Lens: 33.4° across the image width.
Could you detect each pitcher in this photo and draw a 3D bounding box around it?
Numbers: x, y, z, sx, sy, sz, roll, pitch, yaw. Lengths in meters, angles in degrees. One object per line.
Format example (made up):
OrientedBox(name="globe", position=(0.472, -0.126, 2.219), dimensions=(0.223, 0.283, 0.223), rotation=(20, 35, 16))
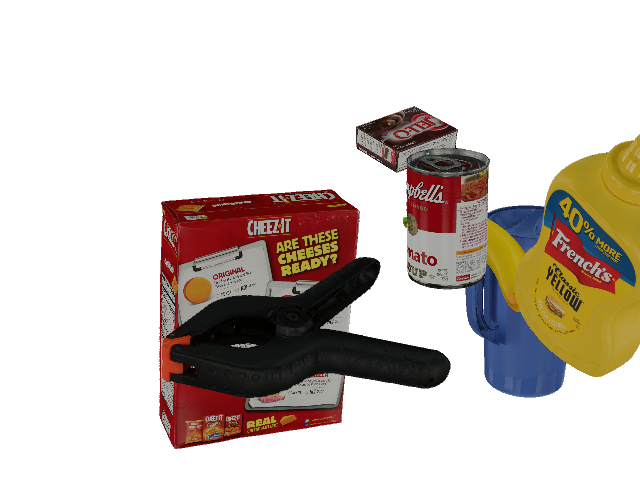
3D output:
OrientedBox(name="pitcher", position=(0.270, 0.084, 1.423), dimensions=(0.149, 0.243, 0.145), rotation=(4, 20, 11))

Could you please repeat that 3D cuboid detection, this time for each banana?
OrientedBox(name="banana", position=(0.167, 0.011, 1.096), dimensions=(0.069, 0.037, 0.198), rotation=(-35, 39, -13))

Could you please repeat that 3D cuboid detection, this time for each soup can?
OrientedBox(name="soup can", position=(0.105, -0.019, 0.885), dimensions=(0.068, 0.102, 0.068), rotation=(-2, 22, 1))

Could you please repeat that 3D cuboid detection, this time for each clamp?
OrientedBox(name="clamp", position=(-0.016, 0.053, 0.667), dimensions=(0.171, 0.039, 0.120), rotation=(-1, 28, -14))

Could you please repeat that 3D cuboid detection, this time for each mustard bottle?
OrientedBox(name="mustard bottle", position=(0.181, 0.002, 0.677), dimensions=(0.058, 0.096, 0.192), rotation=(-24, -31, -21))

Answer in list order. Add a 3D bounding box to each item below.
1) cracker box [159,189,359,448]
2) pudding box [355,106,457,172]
OrientedBox(name="cracker box", position=(-0.059, 0.067, 0.952), dimensions=(0.164, 0.214, 0.072), rotation=(-5, 22, -22))
OrientedBox(name="pudding box", position=(0.119, -0.141, 1.472), dimensions=(0.113, 0.039, 0.090), rotation=(-24, 40, -29))
